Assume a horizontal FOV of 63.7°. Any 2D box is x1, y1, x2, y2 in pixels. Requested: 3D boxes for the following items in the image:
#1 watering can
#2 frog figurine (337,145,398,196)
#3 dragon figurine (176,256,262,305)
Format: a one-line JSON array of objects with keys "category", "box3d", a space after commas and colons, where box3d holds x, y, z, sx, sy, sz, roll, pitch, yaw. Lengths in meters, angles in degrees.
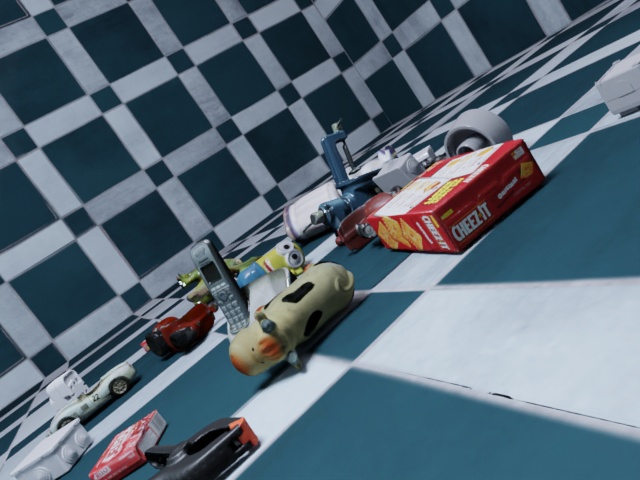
[{"category": "watering can", "box3d": [0.004, -0.067, 1.328, 0.223, 0.103, 0.354, -30, 18, 15]}, {"category": "frog figurine", "box3d": [0.125, -0.145, 1.261, 0.160, 0.121, 0.139, -41, 24, -4]}, {"category": "dragon figurine", "box3d": [-0.265, 0.096, 1.446, 0.244, 0.121, 0.410, -28, 9, -14]}]
